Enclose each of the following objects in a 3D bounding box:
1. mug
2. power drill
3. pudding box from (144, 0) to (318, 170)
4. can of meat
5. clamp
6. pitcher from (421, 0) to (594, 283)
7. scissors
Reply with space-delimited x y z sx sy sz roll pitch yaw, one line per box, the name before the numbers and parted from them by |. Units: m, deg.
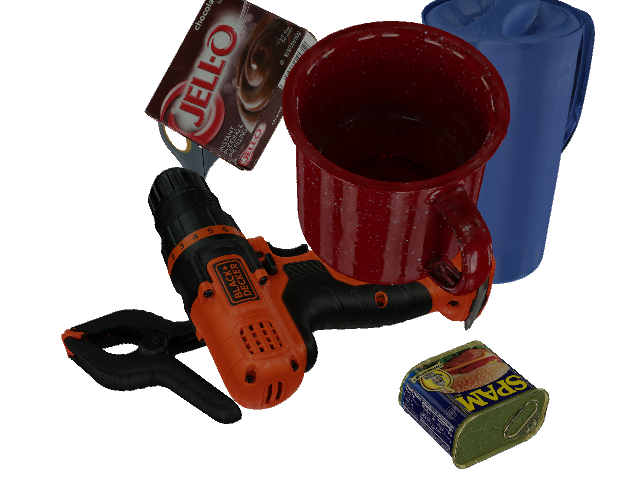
mug | 0.037 -0.025 0.460 0.093 0.117 0.081 -27 -30 -18
power drill | -0.001 0.009 0.668 0.187 0.184 0.057 -14 -39 -20
pudding box | -0.066 -0.122 0.801 0.090 0.113 0.039 30 0 21
can of meat | 0.130 0.138 0.923 0.101 0.057 0.084 -17 37 -29
clamp | -0.128 0.088 0.901 0.171 0.039 0.120 13 40 12
pitcher | 0.160 -0.091 0.942 0.149 0.243 0.145 4 31 8
scissors | -0.117 -0.066 1.141 0.096 0.202 0.016 -16 -4 -22
